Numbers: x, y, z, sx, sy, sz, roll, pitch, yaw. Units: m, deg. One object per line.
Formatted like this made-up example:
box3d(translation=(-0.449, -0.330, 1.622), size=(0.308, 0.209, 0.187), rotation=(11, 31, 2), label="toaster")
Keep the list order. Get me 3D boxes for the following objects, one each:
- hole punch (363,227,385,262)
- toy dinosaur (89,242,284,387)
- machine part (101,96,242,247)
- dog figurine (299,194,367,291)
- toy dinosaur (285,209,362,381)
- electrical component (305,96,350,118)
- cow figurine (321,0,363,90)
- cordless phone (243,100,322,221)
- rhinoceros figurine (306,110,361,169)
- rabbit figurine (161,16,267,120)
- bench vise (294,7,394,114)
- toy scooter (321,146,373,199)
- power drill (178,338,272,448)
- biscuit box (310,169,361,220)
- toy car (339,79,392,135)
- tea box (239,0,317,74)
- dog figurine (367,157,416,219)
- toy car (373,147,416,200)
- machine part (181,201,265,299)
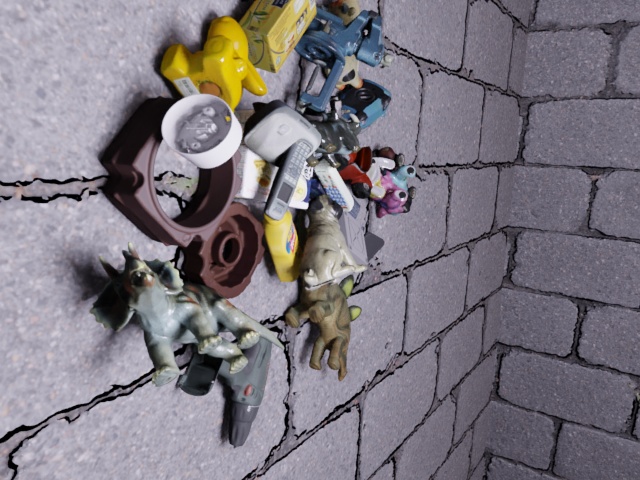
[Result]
box3d(translation=(0.086, 0.011, 1.378), size=(0.115, 0.092, 0.142), rotation=(-50, 151, 8), label="hole punch")
box3d(translation=(-0.205, 0.119, 0.863), size=(0.131, 0.192, 0.404), rotation=(-40, 158, 7), label="toy dinosaur")
box3d(translation=(-0.222, -0.106, 0.846), size=(0.201, 0.087, 0.201), rotation=(-64, 142, -25), label="machine part")
box3d(translation=(-0.004, -0.002, 1.118), size=(0.172, 0.121, 0.190), rotation=(-2, 68, -67), label="dog figurine")
box3d(translation=(0.006, 0.137, 1.258), size=(0.198, 0.105, 0.470), rotation=(-51, 133, -50), label="toy dinosaur")
box3d(translation=(0.014, -0.286, 1.172), size=(0.078, 0.102, 0.045), rotation=(-31, 119, -24), label="electrical component")
box3d(translation=(0.050, -0.445, 1.201), size=(0.127, 0.086, 0.194), rotation=(-4, 102, -64), label="cow figurine")
box3d(translation=(-0.082, -0.135, 0.938), size=(0.146, 0.089, 0.184), rotation=(29, 77, -55), label="cordless phone")
box3d(translation=(0.022, -0.208, 1.091), size=(0.190, 0.073, 0.112), rotation=(-20, 73, -51), label="rhinoceros figurine")
box3d(translation=(-0.154, -0.291, 0.886), size=(0.162, 0.122, 0.173), rotation=(45, 40, -44), label="rabbit figurine")
box3d(translation=(0.027, -0.358, 1.096), size=(0.223, 0.129, 0.240), rotation=(25, 86, -13), label="bench vise")
box3d(translation=(0.076, -0.197, 1.289), size=(0.183, 0.075, 0.135), rotation=(44, 52, -34), label="toy scooter")
box3d(translation=(-0.171, 0.274, 1.025), size=(0.207, 0.086, 0.232), rotation=(38, 64, -50), label="power drill")
box3d(translation=(0.025, -0.103, 1.261), size=(0.202, 0.059, 0.063), rotation=(44, 62, -53), label="biscuit box")
box3d(translation=(0.096, -0.305, 1.291), size=(0.161, 0.109, 0.102), rotation=(-49, 160, -29), label="toy car")
box3d(translation=(-0.076, -0.404, 0.986), size=(0.169, 0.068, 0.098), rotation=(-60, 162, -22), label="tea box")
box3d(translation=(0.166, -0.129, 1.450), size=(0.219, 0.192, 0.108), rotation=(112, -7, -76), label="dog figurine")
box3d(translation=(0.213, -0.185, 1.510), size=(0.053, 0.089, 0.201), rotation=(-60, 141, -23), label="toy car")
box3d(translation=(-0.174, 0.017, 0.979), size=(0.179, 0.056, 0.179), rotation=(-23, 118, -54), label="machine part")
